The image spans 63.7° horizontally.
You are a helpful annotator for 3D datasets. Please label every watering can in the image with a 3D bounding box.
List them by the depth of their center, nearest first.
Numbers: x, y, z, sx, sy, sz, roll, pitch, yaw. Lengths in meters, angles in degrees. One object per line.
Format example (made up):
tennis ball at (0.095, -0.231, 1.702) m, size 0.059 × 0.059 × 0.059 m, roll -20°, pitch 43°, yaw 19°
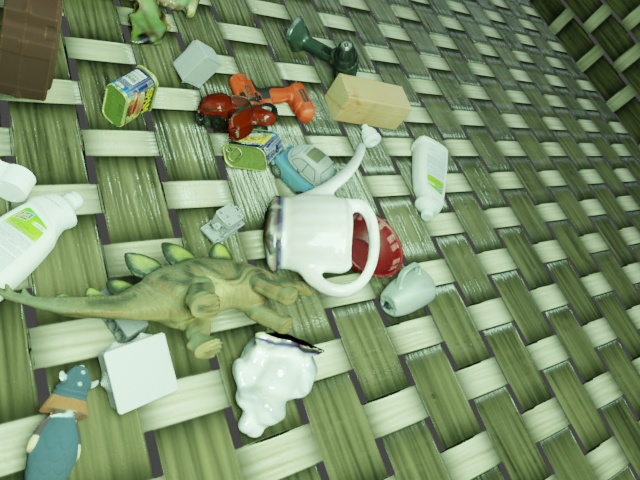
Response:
watering can at (0.003, -0.051, 1.018) m, size 0.224 × 0.355 × 0.102 m, roll 2°, pitch -29°, yaw -4°

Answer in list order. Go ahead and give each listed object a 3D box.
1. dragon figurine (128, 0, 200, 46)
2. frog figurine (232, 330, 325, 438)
dragon figurine at (-0.440, -0.545, 1.157) m, size 0.417 × 0.243 × 0.120 m, roll -35°, pitch -1°, yaw -42°
frog figurine at (-0.078, 0.233, 0.836) m, size 0.136 × 0.160 × 0.123 m, roll 20°, pitch -4°, yaw -31°
